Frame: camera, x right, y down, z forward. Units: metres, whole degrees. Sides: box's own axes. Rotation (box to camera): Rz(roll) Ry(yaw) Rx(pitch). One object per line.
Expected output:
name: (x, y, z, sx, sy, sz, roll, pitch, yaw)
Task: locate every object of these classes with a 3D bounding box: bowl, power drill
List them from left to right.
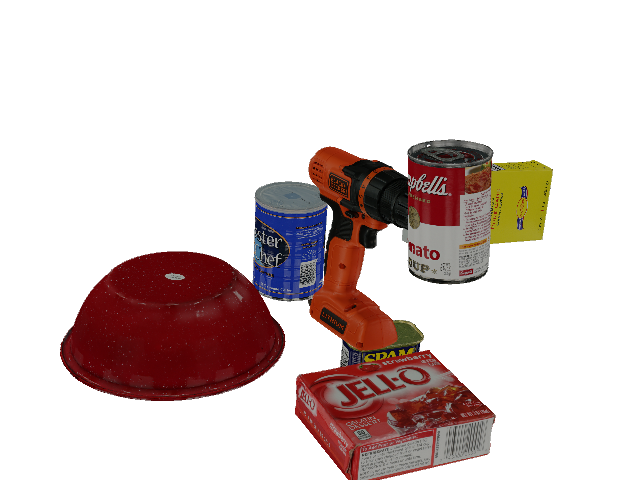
bowl: (-0.105, 0.050, 0.762, 0.162, 0.055, 0.162, 1, 23, -1)
power drill: (0.049, 0.012, 1.079, 0.057, 0.188, 0.185, -8, 24, -32)

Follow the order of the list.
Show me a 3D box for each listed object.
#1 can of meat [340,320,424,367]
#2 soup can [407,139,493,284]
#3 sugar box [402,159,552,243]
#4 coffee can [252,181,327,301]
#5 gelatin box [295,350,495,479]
can of meat: (0.074, 0.154, 1.344, 0.102, 0.084, 0.057, -6, 27, -22)
soup can: (0.104, -0.024, 0.864, 0.068, 0.102, 0.068, -1, 21, 0)
sugar box: (0.185, -0.042, 1.254, 0.176, 0.093, 0.048, -6, 21, -26)
coffee can: (-0.043, 0.000, 1.502, 0.103, 0.140, 0.103, 3, 24, -1)
gelatin box: (0.040, 0.096, 0.593, 0.089, 0.030, 0.073, -7, 27, -24)
